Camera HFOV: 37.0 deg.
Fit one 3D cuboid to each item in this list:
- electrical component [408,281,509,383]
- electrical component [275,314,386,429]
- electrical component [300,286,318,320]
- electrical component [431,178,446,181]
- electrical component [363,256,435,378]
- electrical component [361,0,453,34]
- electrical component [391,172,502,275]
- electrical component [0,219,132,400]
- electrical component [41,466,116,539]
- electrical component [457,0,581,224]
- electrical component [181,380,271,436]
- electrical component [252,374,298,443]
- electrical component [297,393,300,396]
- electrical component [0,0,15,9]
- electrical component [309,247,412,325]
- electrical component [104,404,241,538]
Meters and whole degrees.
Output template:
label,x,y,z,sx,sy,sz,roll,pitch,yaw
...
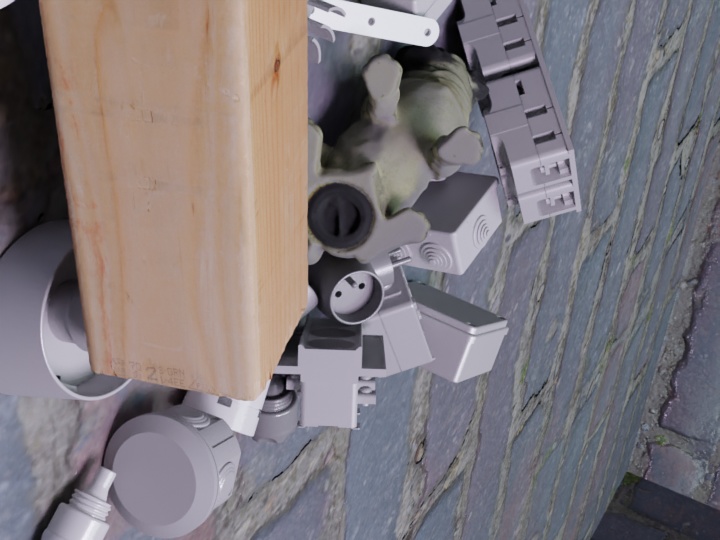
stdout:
label,x,y,z,sx,sy,sz,roll,pitch,yaw
electrical component,0.072,0.057,1.027,0.109,0.109,0.056,-4,116,-65
electrical component,-0.021,0.075,0.808,0.121,0.079,0.063,-89,-179,-82
electrical component,-0.067,0.036,0.788,0.065,0.044,0.044,-53,153,-23
electrical component,0.057,-0.108,0.935,0.066,0.048,0.055,-21,121,-60
electrical component,0.019,0.038,0.923,0.061,0.061,0.096,-106,176,-45
electrical component,0.035,-0.220,0.787,0.065,0.047,0.076,-54,153,-31
electrical component,0.068,-0.044,0.948,0.099,0.100,0.048,-50,138,-38
electrical component,-0.157,0.023,0.577,0.099,0.064,0.099,-20,113,-58
electrical component,-0.170,0.151,0.663,0.061,0.035,0.035,-65,157,-17
electrical component,0.136,-0.146,0.943,0.105,0.060,0.186,60,16,-61
electrical component,-0.093,0.085,0.755,0.047,0.055,0.055,-70,158,-8
electrical component,-0.069,0.100,0.832,0.043,0.043,0.062,-41,143,-48
electrical component,-0.032,0.080,0.896,0.045,0.045,0.055,16,95,-67
electrical component,-0.156,-0.148,0.404,0.108,0.060,0.108,-48,149,-41
electrical component,0.000,0.000,0.818,0.079,0.077,0.043,-19,119,-16
electrical component,-0.120,0.128,0.697,0.051,0.080,0.080,-18,126,-69
